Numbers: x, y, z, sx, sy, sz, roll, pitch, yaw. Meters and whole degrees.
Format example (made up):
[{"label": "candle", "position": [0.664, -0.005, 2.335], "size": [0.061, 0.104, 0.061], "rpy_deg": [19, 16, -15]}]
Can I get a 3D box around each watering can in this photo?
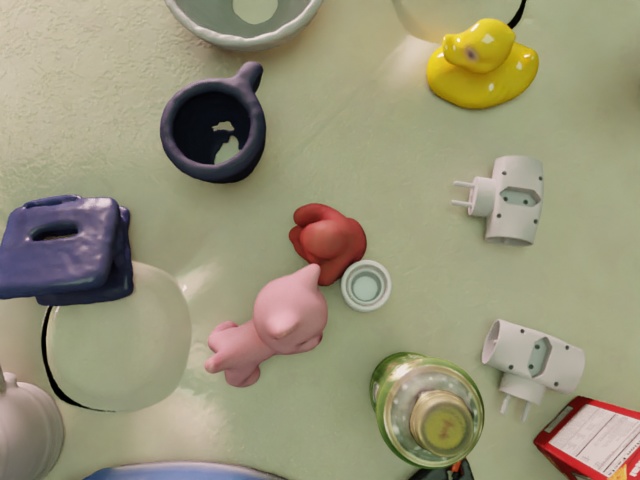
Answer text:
[{"label": "watering can", "position": [-0.291, 0.177, 0.443], "size": [0.101, 0.194, 0.173], "rpy_deg": [-14, 81, 0]}]

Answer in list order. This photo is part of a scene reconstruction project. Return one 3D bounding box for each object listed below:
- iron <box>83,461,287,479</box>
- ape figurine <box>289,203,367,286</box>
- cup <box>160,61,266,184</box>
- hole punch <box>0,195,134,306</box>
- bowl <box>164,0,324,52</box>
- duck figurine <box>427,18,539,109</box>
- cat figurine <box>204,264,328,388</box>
[{"label": "iron", "position": [-0.110, 0.246, 0.452], "size": [0.258, 0.141, 0.119], "rpy_deg": [-6, 81, 1]}, {"label": "ape figurine", "position": [0.005, 0.002, 0.512], "size": [0.076, 0.092, 0.078], "rpy_deg": [2, 81, 3]}, {"label": "cup", "position": [-0.084, -0.101, 0.530], "size": [0.091, 0.095, 0.118], "rpy_deg": [29, 83, 7]}, {"label": "hole punch", "position": [-0.234, 0.007, 0.520], "size": [0.108, 0.091, 0.101], "rpy_deg": [-7, 81, 1]}, {"label": "bowl", "position": [-0.068, -0.252, 0.563], "size": [0.167, 0.075, 0.167], "rpy_deg": [0, 81, 2]}, {"label": "duck figurine", "position": [0.157, -0.173, 0.537], "size": [0.104, 0.086, 0.077], "rpy_deg": [2, 81, 3]}, {"label": "cat figurine", "position": [-0.043, 0.076, 0.489], "size": [0.128, 0.118, 0.067], "rpy_deg": [-32, 81, -3]}]
